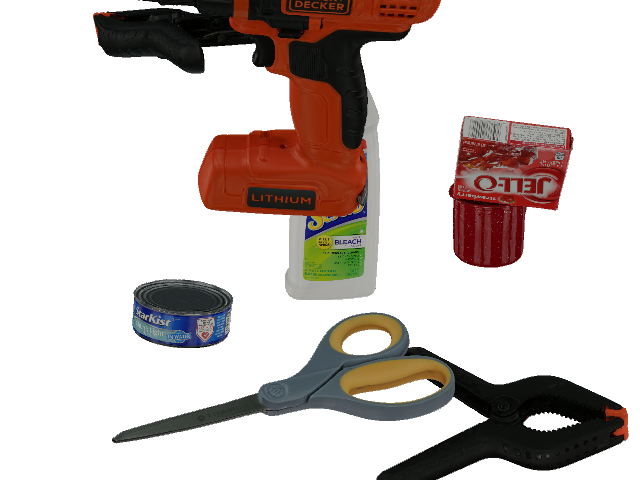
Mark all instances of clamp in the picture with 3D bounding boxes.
[{"bbox_3d":[0.151,0.161,0.909,0.210,0.036,0.164,4,41,22],"label":"clamp"},{"bbox_3d":[-0.108,-0.166,0.848,0.172,0.039,0.120,20,29,41],"label":"clamp"}]

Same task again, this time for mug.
[{"bbox_3d":[0.203,-0.025,1.247,0.093,0.081,0.117,19,33,38],"label":"mug"}]

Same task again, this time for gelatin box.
[{"bbox_3d":[0.157,-0.062,0.877,0.089,0.030,0.073,8,-38,8],"label":"gelatin box"}]

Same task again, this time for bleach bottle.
[{"bbox_3d":[0.010,-0.063,1.107,0.102,0.251,0.068,-2,24,-2],"label":"bleach bottle"}]

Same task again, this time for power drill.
[{"bbox_3d":[-0.032,-0.096,0.610,0.184,0.057,0.188,4,-41,-3],"label":"power drill"}]

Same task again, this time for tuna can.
[{"bbox_3d":[-0.120,0.063,0.925,0.086,0.034,0.086,6,16,-2],"label":"tuna can"}]

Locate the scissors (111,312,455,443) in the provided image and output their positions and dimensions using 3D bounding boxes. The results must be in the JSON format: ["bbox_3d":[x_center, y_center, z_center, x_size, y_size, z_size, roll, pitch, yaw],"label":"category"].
[{"bbox_3d":[-0.021,0.081,0.639,0.201,0.016,0.096,-2,35,-6],"label":"scissors"}]
